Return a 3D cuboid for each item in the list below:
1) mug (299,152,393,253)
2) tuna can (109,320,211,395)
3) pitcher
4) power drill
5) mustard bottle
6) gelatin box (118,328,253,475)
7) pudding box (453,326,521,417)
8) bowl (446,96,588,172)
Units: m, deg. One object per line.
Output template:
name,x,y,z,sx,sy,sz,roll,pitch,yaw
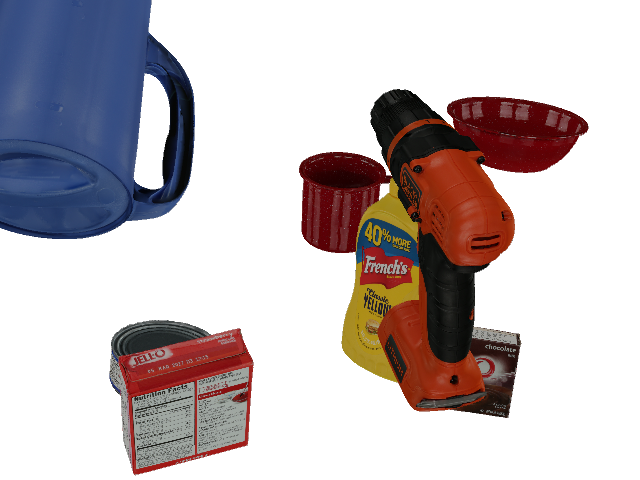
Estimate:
mug,0.033,-0.041,1.153,0.117,0.081,0.093,-8,31,-19
tuna can,-0.123,0.097,0.841,0.086,0.034,0.086,8,22,-3
pitcher,-0.181,-0.129,0.802,0.145,0.243,0.149,-8,-31,20
power drill,0.073,0.008,0.732,0.057,0.188,0.184,-9,35,-10
mustard bottle,0.071,0.022,0.924,0.058,0.192,0.096,-7,22,-40
gelatin box,-0.079,0.095,0.627,0.073,0.030,0.089,-12,-41,-18
pudding box,0.156,0.139,1.164,0.113,0.090,0.039,7,22,5
bowl,0.222,-0.119,1.229,0.162,0.055,0.162,5,23,-2
